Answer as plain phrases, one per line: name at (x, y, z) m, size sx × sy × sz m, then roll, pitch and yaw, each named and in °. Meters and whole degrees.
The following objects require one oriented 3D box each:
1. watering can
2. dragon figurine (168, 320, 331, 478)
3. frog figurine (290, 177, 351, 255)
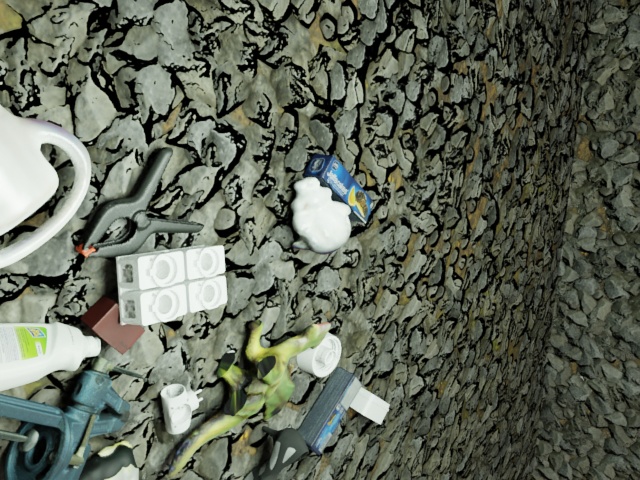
watering can at (-0.446, -0.044, 0.611) m, size 0.353 × 0.104 × 0.220 m, roll -46°, pitch 129°, yaw -29°
dragon figurine at (-0.123, 0.323, 1.076) m, size 0.414 × 0.123 × 0.238 m, roll -51°, pitch 142°, yaw -13°
frog figurine at (0.003, -0.055, 1.091) m, size 0.138 × 0.125 × 0.156 m, roll -13°, pitch 124°, yaw -24°
